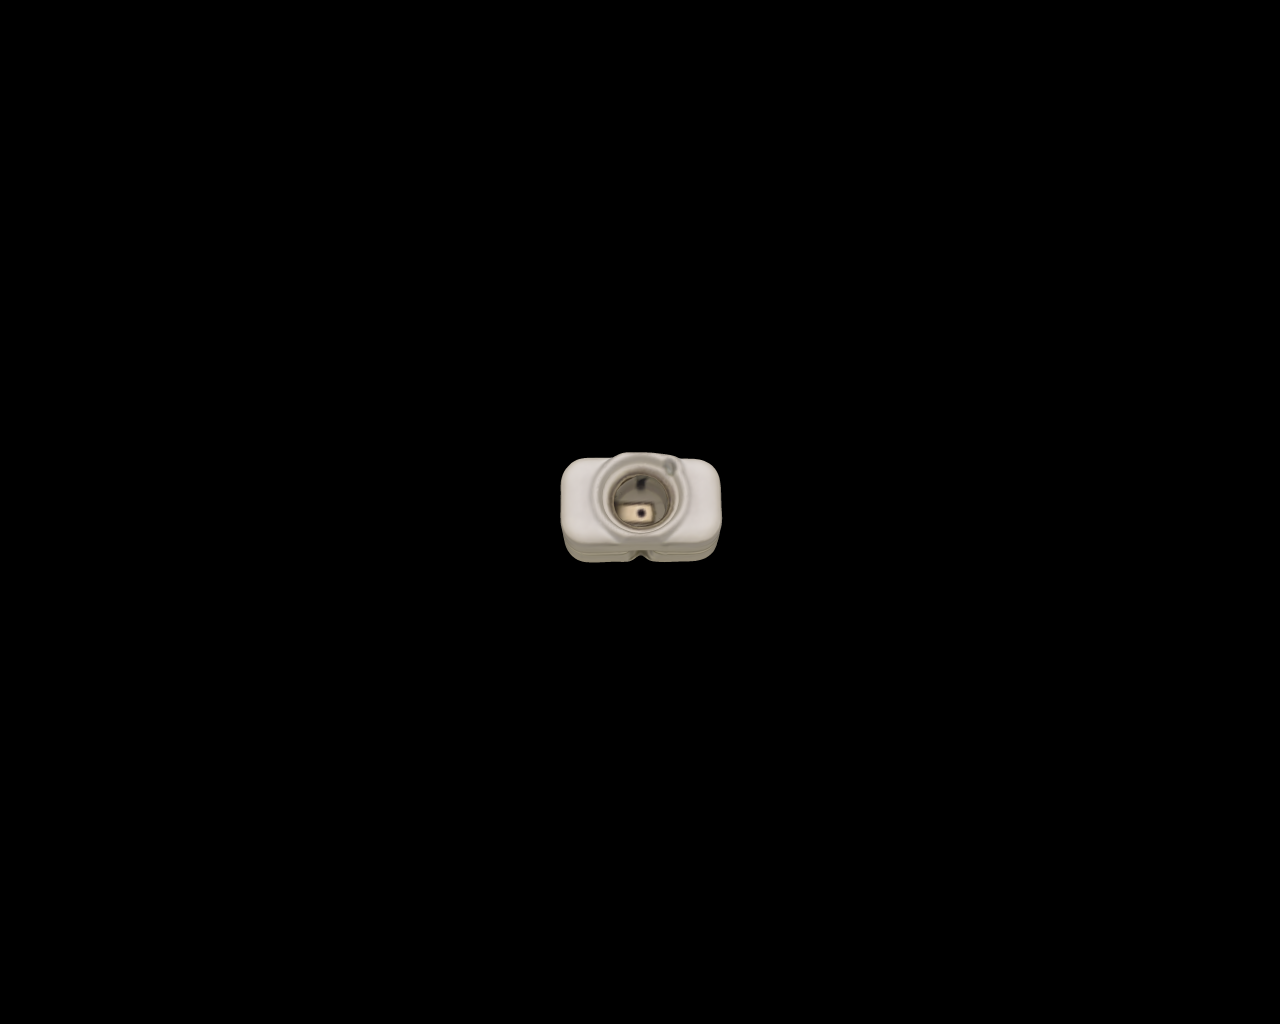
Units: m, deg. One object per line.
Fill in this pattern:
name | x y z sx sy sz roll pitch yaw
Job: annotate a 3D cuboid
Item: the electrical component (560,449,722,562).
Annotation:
electrical component | 0.001 -0.003 0.650 0.095 0.054 0.059 0 -17 0
